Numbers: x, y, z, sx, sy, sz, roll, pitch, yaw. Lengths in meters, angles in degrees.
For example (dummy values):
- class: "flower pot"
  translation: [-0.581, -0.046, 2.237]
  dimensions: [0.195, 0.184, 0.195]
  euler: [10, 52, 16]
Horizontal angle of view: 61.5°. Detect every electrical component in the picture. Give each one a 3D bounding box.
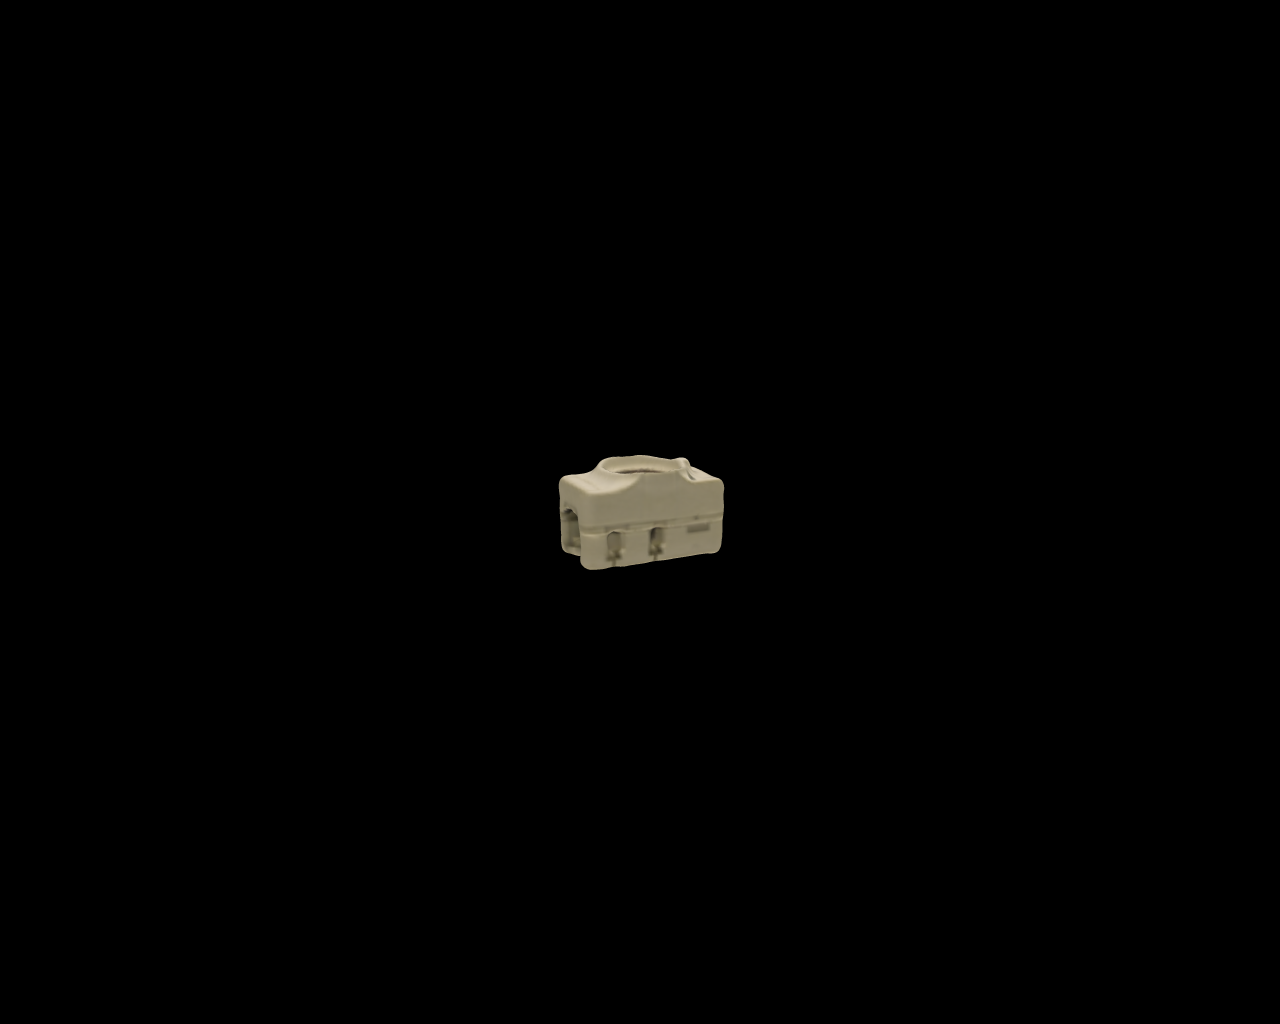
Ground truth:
- class: "electrical component"
  translation: [0.001, -0.003, 0.650]
  dimensions: [0.090, 0.055, 0.050]
  euler: [-6, 16, -22]
